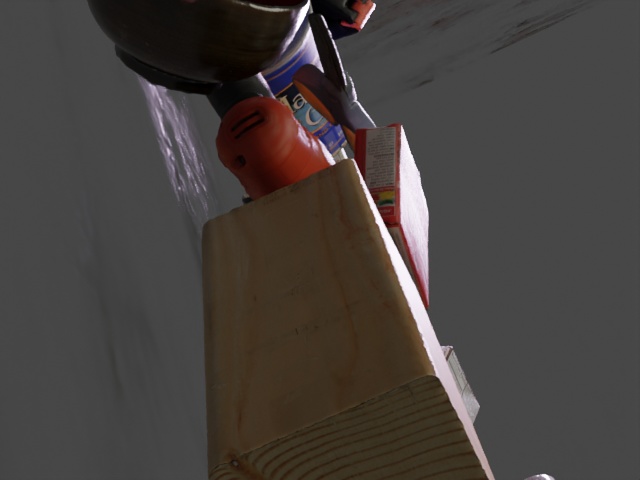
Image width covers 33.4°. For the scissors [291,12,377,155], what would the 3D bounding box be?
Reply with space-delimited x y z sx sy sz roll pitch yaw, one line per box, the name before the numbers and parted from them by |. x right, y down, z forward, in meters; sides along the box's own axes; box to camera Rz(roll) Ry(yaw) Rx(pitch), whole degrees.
scissors | 0.000 -0.097 0.618 0.096 0.016 0.201 45 -4 29

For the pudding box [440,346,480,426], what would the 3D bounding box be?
pudding box | 0.107 0.170 1.014 0.090 0.039 0.113 62 41 -33

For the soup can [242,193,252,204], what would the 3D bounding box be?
soup can | -0.005 0.001 0.761 0.068 0.068 0.102 -93 158 -77

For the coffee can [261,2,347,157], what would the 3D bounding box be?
coffee can | -0.037 -0.134 0.876 0.140 0.103 0.103 59 8 -57

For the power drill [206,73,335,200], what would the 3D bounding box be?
power drill | -0.033 -0.071 0.659 0.188 0.057 0.184 57 3 32

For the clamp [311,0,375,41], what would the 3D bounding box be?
clamp | -0.053 -0.216 0.905 0.210 0.036 0.164 17 -22 35

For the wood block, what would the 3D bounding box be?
wood block | 0.006 0.054 0.470 0.206 0.090 0.091 -104 169 -64

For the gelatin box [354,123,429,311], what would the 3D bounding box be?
gelatin box | 0.043 -0.011 0.615 0.089 0.030 0.073 66 22 -50
